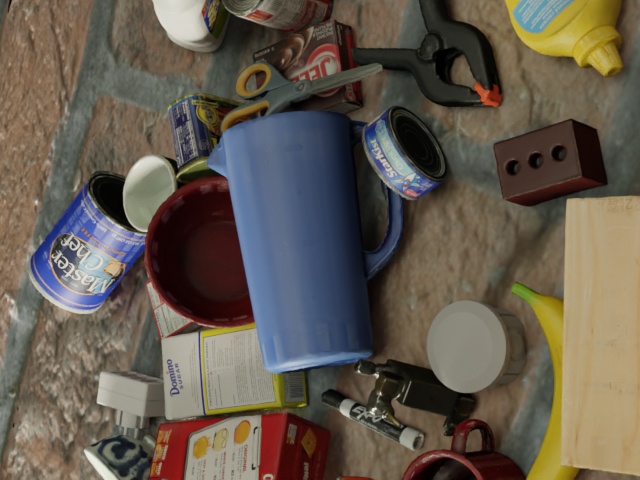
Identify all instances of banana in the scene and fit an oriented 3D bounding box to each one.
[{"bbox_3d":[0.199,0.133,0.892,0.070,0.037,0.198,-4,81,25],"label":"banana"}]

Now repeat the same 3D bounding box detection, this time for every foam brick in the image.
[{"bbox_3d":[0.196,-0.065,0.912,0.078,0.051,0.053,-18,74,37],"label":"foam brick"}]

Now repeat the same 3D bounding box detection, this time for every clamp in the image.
[{"bbox_3d":[0.112,-0.189,1.006,0.172,0.039,0.120,37,114,32],"label":"clamp"}]

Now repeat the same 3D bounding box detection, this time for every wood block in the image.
[{"bbox_3d":[0.248,0.073,0.829,0.090,0.090,0.206,-1,85,40],"label":"wood block"}]

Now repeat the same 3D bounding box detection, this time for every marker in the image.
[{"bbox_3d":[0.048,0.172,1.032,0.121,0.020,0.020,20,98,40],"label":"marker"}]

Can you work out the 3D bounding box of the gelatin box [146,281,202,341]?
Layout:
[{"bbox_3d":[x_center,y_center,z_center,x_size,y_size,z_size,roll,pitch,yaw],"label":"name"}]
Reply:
[{"bbox_3d":[-0.152,0.065,1.203,0.089,0.030,0.073,-32,67,33],"label":"gelatin box"}]

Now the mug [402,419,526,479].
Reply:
[{"bbox_3d":[0.129,0.213,0.919,0.093,0.081,0.117,1,86,40],"label":"mug"}]

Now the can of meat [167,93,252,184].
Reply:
[{"bbox_3d":[-0.111,-0.105,1.143,0.058,0.101,0.084,-27,67,36],"label":"can of meat"}]

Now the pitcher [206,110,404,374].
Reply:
[{"bbox_3d":[-0.007,0.001,1.037,0.149,0.144,0.243,-19,76,50],"label":"pitcher"}]

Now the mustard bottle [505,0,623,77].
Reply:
[{"bbox_3d":[0.203,-0.217,0.918,0.096,0.058,0.192,-42,61,30],"label":"mustard bottle"}]

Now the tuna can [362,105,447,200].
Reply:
[{"bbox_3d":[0.080,-0.081,0.990,0.034,0.085,0.086,-35,64,30],"label":"tuna can"}]

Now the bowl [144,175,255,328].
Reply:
[{"bbox_3d":[-0.102,0.016,1.119,0.055,0.162,0.162,111,151,-75],"label":"bowl"}]

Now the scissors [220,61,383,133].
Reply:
[{"bbox_3d":[-0.022,-0.162,1.065,0.202,0.016,0.096,-25,53,31],"label":"scissors"}]

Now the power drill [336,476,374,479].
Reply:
[{"bbox_3d":[0.019,0.309,0.928,0.188,0.057,0.184,107,171,-45],"label":"power drill"}]

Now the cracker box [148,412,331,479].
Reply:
[{"bbox_3d":[-0.093,0.265,1.067,0.214,0.072,0.164,-14,58,46],"label":"cracker box"}]

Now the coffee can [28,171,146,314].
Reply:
[{"bbox_3d":[-0.264,0.003,1.257,0.140,0.102,0.103,-48,58,25],"label":"coffee can"}]

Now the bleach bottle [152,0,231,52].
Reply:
[{"bbox_3d":[-0.136,-0.250,1.094,0.068,0.251,0.102,17,98,-1],"label":"bleach bottle"}]

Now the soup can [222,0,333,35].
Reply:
[{"bbox_3d":[-0.044,-0.252,1.101,0.069,0.102,0.068,-5,82,39],"label":"soup can"}]

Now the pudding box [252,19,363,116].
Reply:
[{"bbox_3d":[-0.014,-0.167,1.107,0.114,0.039,0.090,-17,75,38],"label":"pudding box"}]

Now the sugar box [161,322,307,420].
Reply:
[{"bbox_3d":[-0.095,0.139,1.139,0.177,0.048,0.093,-13,77,42],"label":"sugar box"}]
